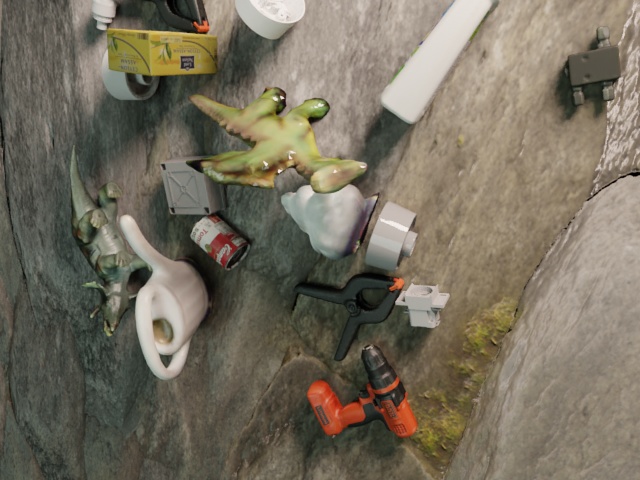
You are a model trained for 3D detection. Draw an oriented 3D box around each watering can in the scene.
[{"bbox_3d":[-0.301,0.096,1.016,0.104,0.227,0.343,-3,105,10],"label":"watering can"}]

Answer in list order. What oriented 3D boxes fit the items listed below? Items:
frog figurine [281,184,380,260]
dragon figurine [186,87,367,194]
[{"bbox_3d":[0.003,-0.043,0.860,0.160,0.125,0.134,20,138,9],"label":"frog figurine"},{"bbox_3d":[-0.109,-0.156,0.813,0.412,0.247,0.120,17,120,21],"label":"dragon figurine"}]
